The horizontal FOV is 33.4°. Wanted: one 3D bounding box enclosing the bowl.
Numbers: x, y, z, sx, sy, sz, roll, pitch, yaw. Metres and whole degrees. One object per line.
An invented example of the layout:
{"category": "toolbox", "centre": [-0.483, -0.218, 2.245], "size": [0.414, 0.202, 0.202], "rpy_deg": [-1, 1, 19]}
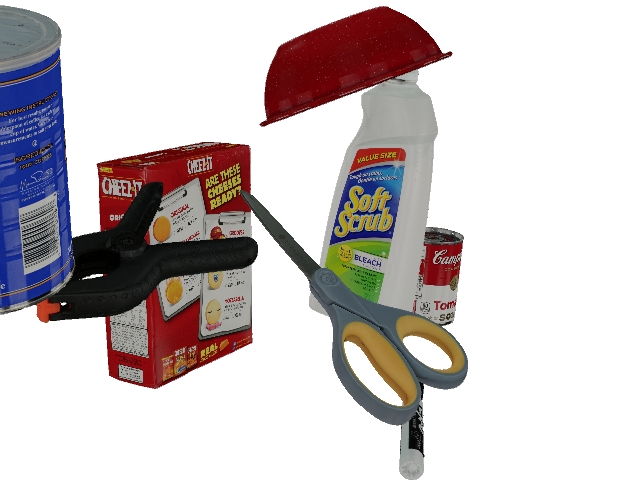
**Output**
{"category": "bowl", "centre": [0.019, -0.142, 0.840], "size": [0.162, 0.055, 0.162], "rpy_deg": [-21, 7, 2]}

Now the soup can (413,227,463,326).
{"category": "soup can", "centre": [0.127, 0.042, 1.243], "size": [0.068, 0.102, 0.068], "rpy_deg": [4, 15, -1]}

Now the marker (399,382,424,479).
{"category": "marker", "centre": [0.074, 0.148, 0.863], "size": [0.020, 0.020, 0.121], "rpy_deg": [0, 26, 6]}

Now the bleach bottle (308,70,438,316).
{"category": "bleach bottle", "centre": [0.053, -0.046, 1.003], "size": [0.103, 0.251, 0.067], "rpy_deg": [17, 20, 30]}

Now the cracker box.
{"category": "cracker box", "centre": [-0.140, 0.018, 1.056], "size": [0.072, 0.214, 0.163], "rpy_deg": [7, 15, 31]}

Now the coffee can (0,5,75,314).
{"category": "coffee can", "centre": [-0.187, -0.045, 0.572], "size": [0.103, 0.140, 0.103], "rpy_deg": [2, 28, -1]}

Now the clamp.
{"category": "clamp", "centre": [-0.146, 0.007, 0.800], "size": [0.171, 0.039, 0.120], "rpy_deg": [-20, 38, -37]}

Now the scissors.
{"category": "scissors", "centre": [0.023, 0.033, 0.680], "size": [0.096, 0.016, 0.202], "rpy_deg": [-2, 44, -28]}
